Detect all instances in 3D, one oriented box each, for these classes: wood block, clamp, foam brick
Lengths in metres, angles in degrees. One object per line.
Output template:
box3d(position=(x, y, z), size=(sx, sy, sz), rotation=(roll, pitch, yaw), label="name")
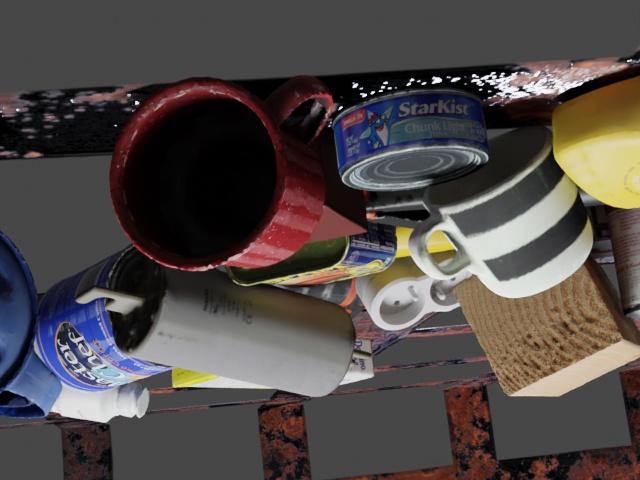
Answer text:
box3d(position=(0.185, 0.063, 0.826), size=(0.091, 0.090, 0.205), rotation=(-30, 162, 15), label="wood block")
box3d(position=(0.125, -0.029, 0.720), size=(0.209, 0.036, 0.165), rotation=(3, 167, -19), label="clamp")
box3d(position=(-0.010, -0.031, 0.630), size=(0.053, 0.051, 0.078), rotation=(-10, 167, 18), label="foam brick")

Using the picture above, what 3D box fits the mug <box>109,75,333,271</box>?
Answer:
box3d(position=(-0.038, -0.037, 0.540), size=(0.117, 0.093, 0.081), rotation=(-47, 163, 9), label="mug")

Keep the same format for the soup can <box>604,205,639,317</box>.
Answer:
box3d(position=(0.251, 0.002, 0.792), size=(0.068, 0.102, 0.068), rotation=(-7, 168, -2), label="soup can")

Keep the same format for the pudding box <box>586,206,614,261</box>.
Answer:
box3d(position=(0.254, -0.009, 0.895), size=(0.090, 0.039, 0.113), rotation=(-6, 169, -4), label="pudding box")

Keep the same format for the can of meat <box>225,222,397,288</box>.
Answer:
box3d(position=(-0.005, 0.001, 0.768), size=(0.102, 0.057, 0.083), rotation=(-13, 169, 29), label="can of meat")

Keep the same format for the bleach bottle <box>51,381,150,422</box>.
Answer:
box3d(position=(-0.274, 0.122, 0.968), size=(0.251, 0.068, 0.102), rotation=(11, 164, 12), label="bleach bottle")

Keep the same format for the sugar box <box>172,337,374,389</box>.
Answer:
box3d(position=(-0.044, 0.116, 1.027), size=(0.175, 0.048, 0.094), rotation=(4, 163, -37), label="sugar box")

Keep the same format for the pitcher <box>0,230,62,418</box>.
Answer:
box3d(position=(-0.289, 0.071, 0.753), size=(0.144, 0.149, 0.243), rotation=(-12, 175, -33), label="pitcher")

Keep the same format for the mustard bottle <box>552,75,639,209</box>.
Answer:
box3d(position=(0.224, -0.070, 0.556), size=(0.096, 0.058, 0.192), rotation=(22, 151, -36), label="mustard bottle")

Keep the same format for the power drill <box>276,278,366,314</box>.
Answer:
box3d(position=(-0.008, 0.050, 0.980), size=(0.184, 0.057, 0.188), rotation=(6, 164, -32), label="power drill")

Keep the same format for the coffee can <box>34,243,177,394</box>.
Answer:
box3d(position=(-0.157, 0.063, 0.858), size=(0.102, 0.103, 0.141), rotation=(3, 164, -37), label="coffee can")

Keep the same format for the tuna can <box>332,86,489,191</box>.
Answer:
box3d(position=(0.051, -0.055, 0.597), size=(0.086, 0.034, 0.086), rotation=(-6, 167, -2), label="tuna can")

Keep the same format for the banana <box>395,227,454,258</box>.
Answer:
box3d(position=(0.060, -0.003, 0.825), size=(0.198, 0.037, 0.069), rotation=(-8, 167, 7), label="banana")
